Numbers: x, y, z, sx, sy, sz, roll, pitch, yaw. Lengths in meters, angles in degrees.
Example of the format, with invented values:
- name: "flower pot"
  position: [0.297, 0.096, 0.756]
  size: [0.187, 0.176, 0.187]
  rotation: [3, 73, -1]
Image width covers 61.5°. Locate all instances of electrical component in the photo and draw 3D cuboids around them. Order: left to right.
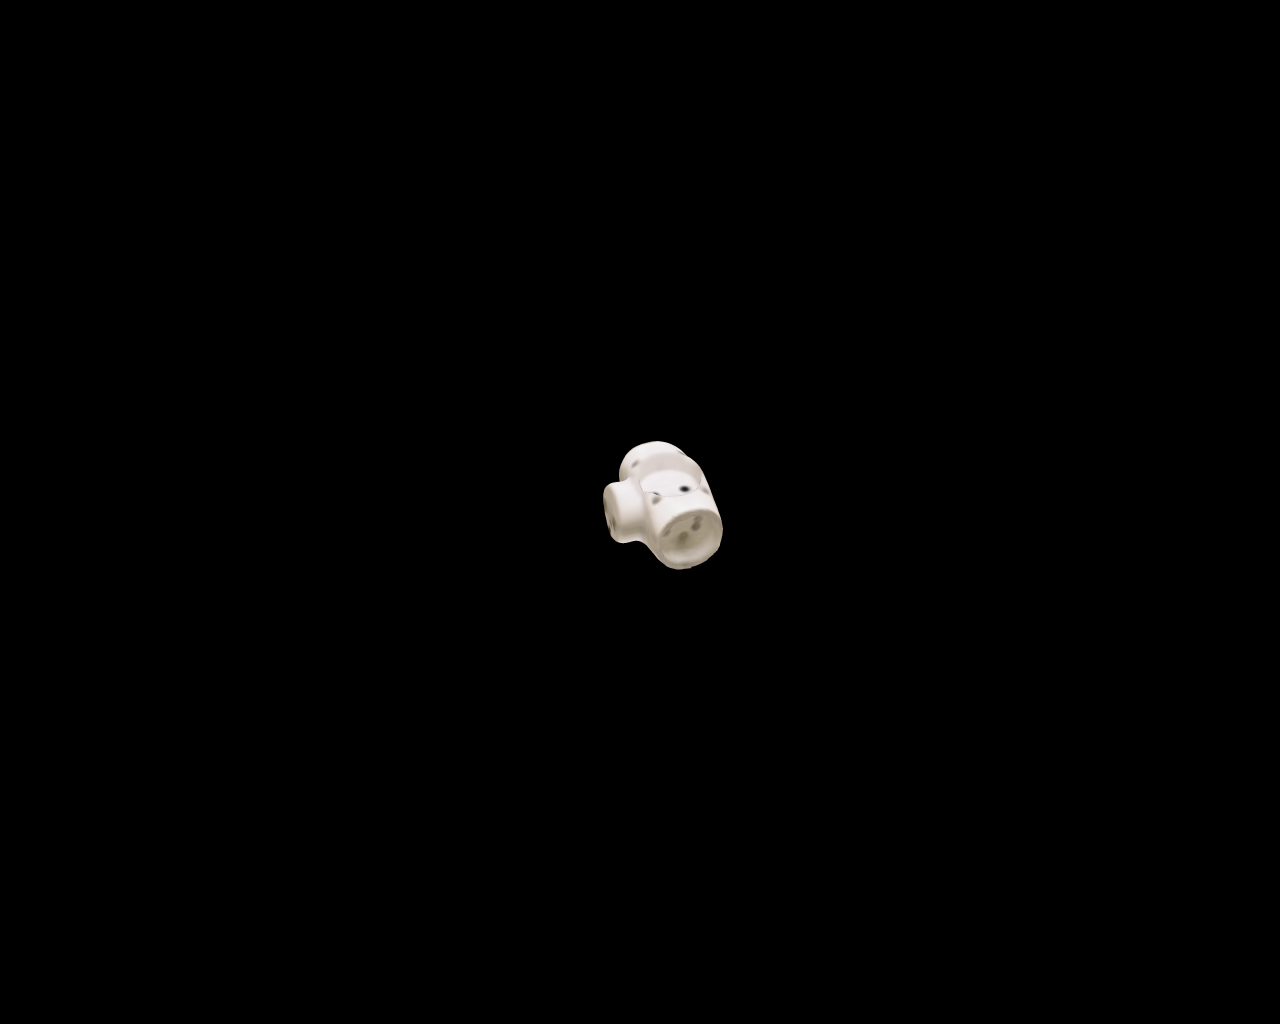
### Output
- name: "electrical component"
  position: [0.001, -0.003, 0.650]
  size: [0.079, 0.044, 0.077]
  rotation: [-11, 39, -14]
